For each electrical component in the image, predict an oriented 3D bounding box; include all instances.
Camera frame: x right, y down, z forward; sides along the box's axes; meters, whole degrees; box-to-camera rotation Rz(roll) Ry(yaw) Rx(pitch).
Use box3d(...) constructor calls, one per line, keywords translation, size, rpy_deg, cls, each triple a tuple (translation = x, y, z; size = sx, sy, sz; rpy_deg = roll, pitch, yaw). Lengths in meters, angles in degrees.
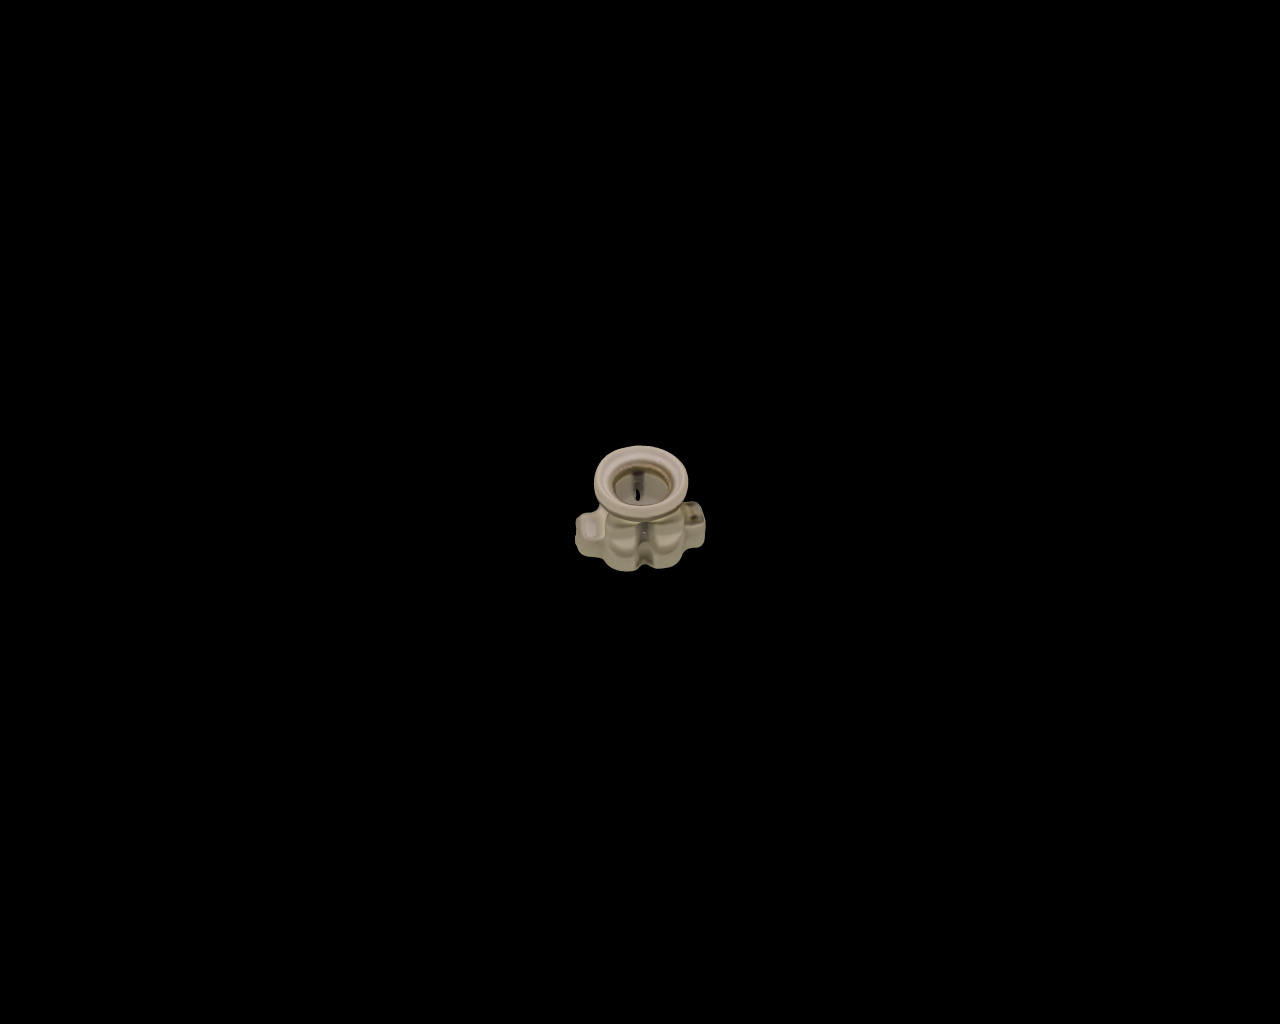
box3d(translation=(0.001, -0.003, 0.650), size=(0.078, 0.058, 0.056), rpy_deg=(-4, -43, -4), cls="electrical component")
